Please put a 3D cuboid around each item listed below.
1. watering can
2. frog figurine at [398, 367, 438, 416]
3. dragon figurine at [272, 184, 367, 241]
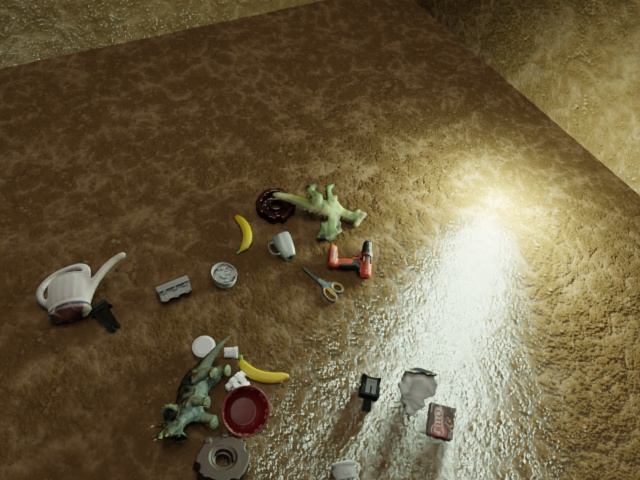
[{"bbox_3d":[-0.876,0.175,1.887,0.348,0.102,0.229,-20,56,0],"label":"watering can"},{"bbox_3d":[0.346,0.540,1.835,0.137,0.122,0.160,9,88,-12],"label":"frog figurine"},{"bbox_3d":[0.007,-0.113,2.247,0.411,0.120,0.247,-6,65,-20],"label":"dragon figurine"}]
